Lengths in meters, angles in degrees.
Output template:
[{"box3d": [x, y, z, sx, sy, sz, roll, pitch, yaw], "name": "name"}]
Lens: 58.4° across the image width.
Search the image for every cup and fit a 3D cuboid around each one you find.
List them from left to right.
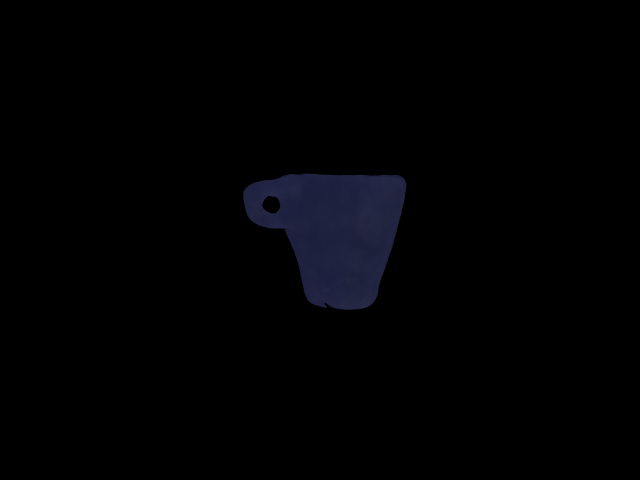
[{"box3d": [0.004, 0.001, 0.400, 0.118, 0.095, 0.091, -4, 7, -29], "name": "cup"}]
